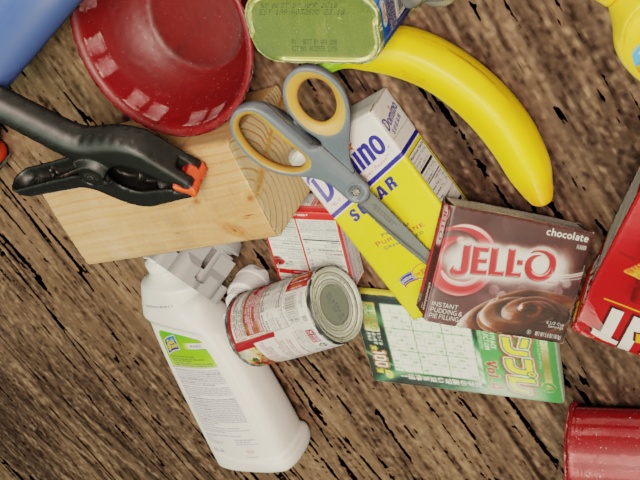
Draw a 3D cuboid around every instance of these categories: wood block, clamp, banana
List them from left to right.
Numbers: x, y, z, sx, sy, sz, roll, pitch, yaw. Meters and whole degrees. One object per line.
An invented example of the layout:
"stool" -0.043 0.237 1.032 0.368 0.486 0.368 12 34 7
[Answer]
"clamp" -0.172 -0.067 0.793 0.171 0.039 0.120 4 152 14
"wood block" -0.118 -0.051 0.885 0.206 0.090 0.090 -8 122 33
"banana" 0.097 -0.100 0.764 0.198 0.037 0.070 32 131 -1

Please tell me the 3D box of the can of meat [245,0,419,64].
"can of meat" 0.010 -0.163 0.727 0.102 0.083 0.057 5 129 25

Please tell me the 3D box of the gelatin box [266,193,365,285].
"gelatin box" -0.006 0.001 0.909 0.073 0.030 0.089 4 131 25

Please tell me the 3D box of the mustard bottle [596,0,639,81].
"mustard bottle" 0.240 -0.124 0.652 0.191 0.058 0.096 33 140 -1

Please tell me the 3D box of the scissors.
"scissors" 0.031 -0.056 0.787 0.201 0.016 0.096 28 116 -13

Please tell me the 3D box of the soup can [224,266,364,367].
"soup can" -0.022 0.065 0.903 0.102 0.068 0.068 -19 116 40

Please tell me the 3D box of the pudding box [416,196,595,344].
"pudding box" 0.137 0.022 0.796 0.113 0.039 0.090 9 106 -10

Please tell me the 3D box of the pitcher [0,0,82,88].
"pitcher" -0.250 -0.185 0.755 0.243 0.144 0.149 -37 87 43

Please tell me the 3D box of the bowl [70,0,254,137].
"bowl" -0.108 -0.162 0.802 0.162 0.055 0.162 15 124 23

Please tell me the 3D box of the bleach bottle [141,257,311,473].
"bleach bottle" -0.100 0.112 1.031 0.103 0.068 0.251 -5 121 31

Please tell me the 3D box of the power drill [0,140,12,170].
"power drill" -0.341 -0.149 0.946 0.184 0.057 0.188 26 134 7

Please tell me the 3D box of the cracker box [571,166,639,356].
"cracker box" 0.272 0.020 0.706 0.164 0.072 0.214 22 152 12

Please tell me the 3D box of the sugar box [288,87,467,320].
"sugar box" 0.063 -0.024 0.840 0.094 0.048 0.176 -26 113 38

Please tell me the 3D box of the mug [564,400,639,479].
"mug" 0.255 0.184 0.889 0.082 0.093 0.117 -2 156 24
